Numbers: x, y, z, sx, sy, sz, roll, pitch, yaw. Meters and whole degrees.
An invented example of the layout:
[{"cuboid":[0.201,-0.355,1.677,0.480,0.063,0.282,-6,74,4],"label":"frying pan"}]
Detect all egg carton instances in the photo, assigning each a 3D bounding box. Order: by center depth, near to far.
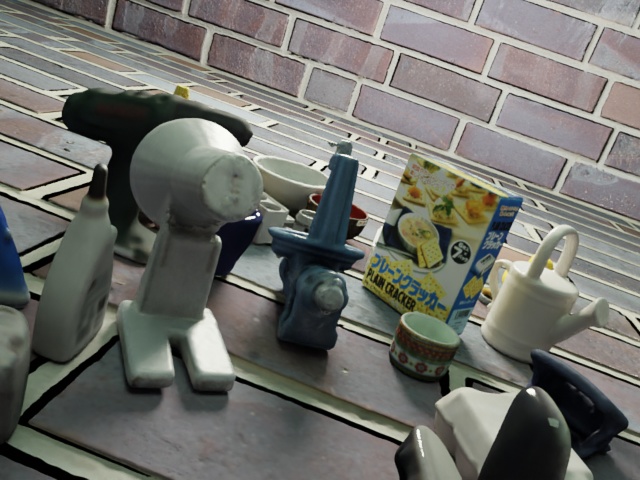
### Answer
[{"cuboid":[0.170,0.197,0.516,0.107,0.069,0.150,12,20,-19],"label":"egg carton"}]

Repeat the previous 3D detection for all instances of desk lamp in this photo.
[{"cuboid":[-0.121,0.000,0.555,0.118,0.213,0.202,8,22,-29],"label":"desk lamp"}]

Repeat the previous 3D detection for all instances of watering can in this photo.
[{"cuboid":[0.319,0.072,0.810,0.172,0.194,0.101,28,21,23],"label":"watering can"}]

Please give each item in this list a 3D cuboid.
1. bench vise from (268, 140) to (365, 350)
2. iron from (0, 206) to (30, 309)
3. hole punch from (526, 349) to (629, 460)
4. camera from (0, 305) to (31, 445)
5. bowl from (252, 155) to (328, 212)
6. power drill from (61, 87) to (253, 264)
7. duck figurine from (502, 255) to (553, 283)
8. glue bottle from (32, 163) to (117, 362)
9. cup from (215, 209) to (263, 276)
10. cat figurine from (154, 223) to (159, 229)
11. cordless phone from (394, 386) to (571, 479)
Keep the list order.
[{"cuboid":[0.016,0.004,0.666,0.122,0.220,0.206,8,22,-30],"label":"bench vise"},{"cuboid":[-0.378,-0.044,0.538,0.258,0.141,0.119,21,19,5],"label":"iron"},{"cuboid":[0.283,0.178,0.644,0.101,0.091,0.108,4,24,-38],"label":"hole punch"},{"cuboid":[-0.277,0.061,0.409,0.143,0.101,0.136,13,20,-17],"label":"camera"},{"cuboid":[-0.058,-0.100,1.100,0.167,0.075,0.167,17,19,-6],"label":"bowl"},{"cuboid":[-0.211,-0.084,0.705,0.229,0.208,0.076,21,19,4],"label":"power drill"},{"cuboid":[0.395,0.067,1.065,0.078,0.086,0.104,6,23,-34],"label":"duck figurine"},{"cuboid":[-0.203,0.015,0.495,0.037,0.173,0.078,19,19,1],"label":"glue bottle"},{"cuboid":[-0.135,-0.009,0.748,0.092,0.095,0.117,7,22,-31],"label":"cup"},{"cuboid":[-0.228,-0.079,0.813,0.128,0.118,0.067,7,23,-32],"label":"cat figurine"},{"cuboid":[0.106,0.160,0.378,0.094,0.185,0.147,16,19,-10],"label":"cordless phone"}]
